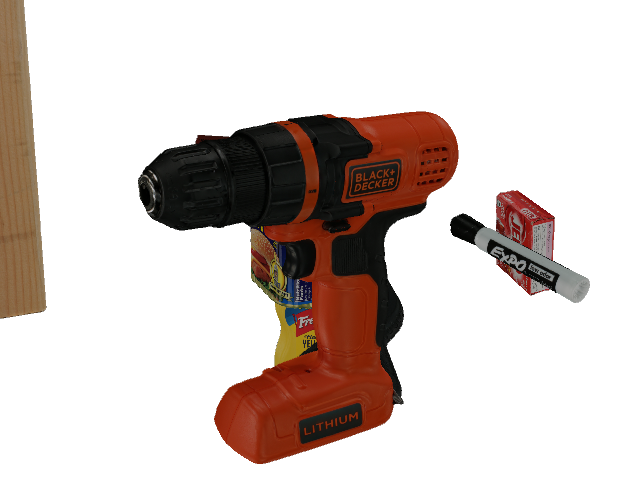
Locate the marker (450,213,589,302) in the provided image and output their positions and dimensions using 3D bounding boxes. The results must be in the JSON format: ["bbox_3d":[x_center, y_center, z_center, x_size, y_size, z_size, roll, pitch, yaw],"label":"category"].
[{"bbox_3d":[0.138,0.010,0.762,0.020,0.020,0.121,0,24,-43],"label":"marker"}]

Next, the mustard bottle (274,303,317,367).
[{"bbox_3d":[-0.013,0.098,1.450,0.096,0.192,0.058,-4,22,-14],"label":"mustard bottle"}]

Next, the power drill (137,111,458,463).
[{"bbox_3d":[-0.013,0.025,0.573,0.184,0.188,0.057,-11,31,-32],"label":"power drill"}]

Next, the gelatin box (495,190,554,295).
[{"bbox_3d":[0.214,0.001,1.122,0.030,0.089,0.073,-14,30,-16],"label":"gelatin box"}]

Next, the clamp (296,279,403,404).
[{"bbox_3d":[0.046,0.098,1.072,0.120,0.039,0.171,17,50,19],"label":"clamp"}]

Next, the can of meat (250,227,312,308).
[{"bbox_3d":[-0.025,0.003,0.907,0.057,0.084,0.102,-7,20,-21],"label":"can of meat"}]

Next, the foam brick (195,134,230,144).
[{"bbox_3d":[-0.092,-0.072,1.093,0.078,0.051,0.053,4,31,0],"label":"foam brick"}]

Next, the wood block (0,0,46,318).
[{"bbox_3d":[-0.216,-0.062,0.611,0.090,0.206,0.090,-9,27,-24],"label":"wood block"}]
